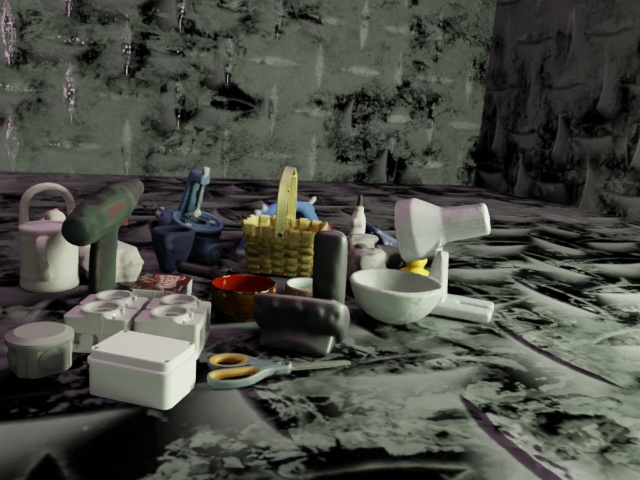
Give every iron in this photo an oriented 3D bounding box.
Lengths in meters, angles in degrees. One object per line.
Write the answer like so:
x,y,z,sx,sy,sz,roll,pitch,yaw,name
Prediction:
-0.102,-0.038,1.463,0.259,0.141,0.118,-7,16,-42,iron

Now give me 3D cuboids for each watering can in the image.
-0.503,-0.011,1.060,0.101,0.194,0.172,-5,15,-39,watering can

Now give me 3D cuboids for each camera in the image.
0.119,0.039,1.274,0.137,0.101,0.143,0,13,-20,camera

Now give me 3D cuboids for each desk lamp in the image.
0.236,0.030,1.085,0.202,0.213,0.118,8,13,18,desk lamp

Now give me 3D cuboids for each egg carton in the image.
-0.429,0.042,1.141,0.149,0.069,0.107,14,16,40,egg carton

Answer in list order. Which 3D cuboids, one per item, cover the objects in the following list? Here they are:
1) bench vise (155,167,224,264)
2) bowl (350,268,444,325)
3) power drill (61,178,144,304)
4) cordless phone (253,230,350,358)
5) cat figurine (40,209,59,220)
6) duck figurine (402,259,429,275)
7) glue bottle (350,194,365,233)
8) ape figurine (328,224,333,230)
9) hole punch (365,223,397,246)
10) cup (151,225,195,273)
-0.314,-0.065,1.326,0.207,0.220,0.122,8,12,18,bench vise
0.133,0.106,1.022,0.167,0.075,0.167,4,12,-1,bowl
-0.368,0.005,1.000,0.075,0.208,0.230,5,12,4,power drill
-0.025,0.071,0.866,0.147,0.185,0.094,6,12,6,cordless phone
-0.545,-0.006,1.210,0.128,0.118,0.067,1,12,-16,cat figurine
0.211,0.055,1.266,0.077,0.086,0.105,6,12,10,duck figurine
0.091,-0.025,1.393,0.037,0.173,0.078,5,12,4,glue bottle
0.013,0.005,1.421,0.076,0.092,0.078,11,13,28,ape figurine
0.141,-0.002,1.504,0.101,0.091,0.108,-6,16,-40,hole punch
-0.312,0.024,1.206,0.092,0.095,0.117,3,12,-5,cup
